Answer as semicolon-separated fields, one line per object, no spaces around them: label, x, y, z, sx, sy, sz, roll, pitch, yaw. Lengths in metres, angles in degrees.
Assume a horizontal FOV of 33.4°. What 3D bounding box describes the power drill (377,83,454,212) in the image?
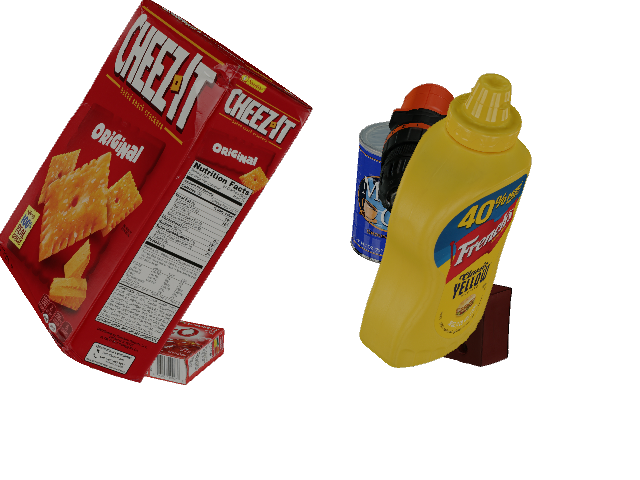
power drill;0.076;-0.013;0.861;0.057;0.188;0.184;9;32;11

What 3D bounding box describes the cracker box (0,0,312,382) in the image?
cracker box;-0.122;-0.040;0.719;0.072;0.214;0.164;26;10;-40

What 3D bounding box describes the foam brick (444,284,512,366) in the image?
foam brick;0.162;0.085;1.108;0.053;0.078;0.051;11;17;41

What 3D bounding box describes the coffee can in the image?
coffee can;0.091;-0.056;1.249;0.103;0.140;0.103;3;28;-2

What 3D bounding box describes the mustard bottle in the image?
mustard bottle;0.080;-0.014;0.633;0.096;0.192;0.058;-26;53;-35

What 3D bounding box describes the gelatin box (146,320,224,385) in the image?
gelatin box;-0.144;0.097;0.978;0.089;0.030;0.073;9;20;21
